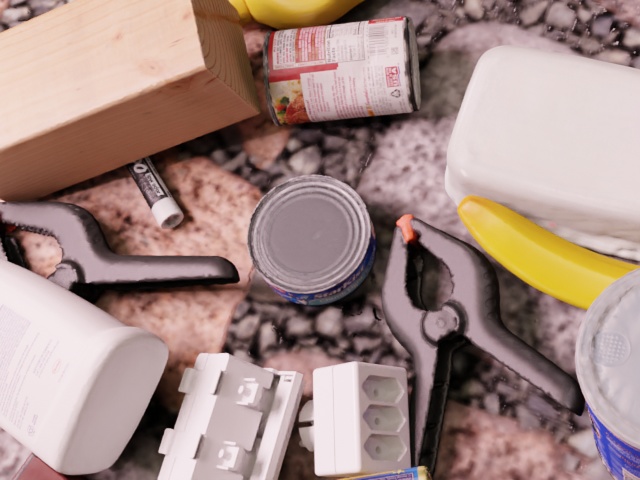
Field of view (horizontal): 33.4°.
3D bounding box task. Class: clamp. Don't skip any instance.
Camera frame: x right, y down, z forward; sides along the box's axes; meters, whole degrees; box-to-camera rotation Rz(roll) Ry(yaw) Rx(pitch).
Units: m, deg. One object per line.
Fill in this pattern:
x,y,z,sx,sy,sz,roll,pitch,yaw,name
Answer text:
0.078,0.066,0.680,0.120,0.039,0.171,-34,57,11,clamp
-0.163,0.029,0.749,0.164,0.036,0.210,-47,65,3,clamp

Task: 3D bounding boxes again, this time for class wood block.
-0.159,-0.107,0.750,0.206,0.090,0.090,-19,69,16,wood block

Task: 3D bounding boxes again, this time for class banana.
0.180,0.018,0.665,0.198,0.070,0.037,12,32,24,banana

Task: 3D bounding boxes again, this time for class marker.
-0.136,-0.059,0.790,0.020,0.020,0.121,-33,66,-1,marker

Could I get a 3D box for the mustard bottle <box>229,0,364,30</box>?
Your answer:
-0.001,-0.208,0.795,0.191,0.058,0.096,-24,67,3,mustard bottle

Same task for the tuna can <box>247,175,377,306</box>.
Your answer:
-0.005,0.001,0.728,0.086,0.033,0.086,-4,68,11,tuna can

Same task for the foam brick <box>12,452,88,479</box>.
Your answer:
-0.182,0.182,0.684,0.051,0.053,0.078,35,82,5,foam brick

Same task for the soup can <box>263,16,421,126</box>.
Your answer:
0.016,-0.119,0.751,0.102,0.068,0.068,-4,68,11,soup can

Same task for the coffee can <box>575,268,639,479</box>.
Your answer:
0.198,0.085,0.586,0.103,0.140,0.103,-7,64,15,coffee can

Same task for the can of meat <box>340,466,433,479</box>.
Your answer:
0.028,0.169,0.621,0.084,0.102,0.057,-11,67,6,can of meat

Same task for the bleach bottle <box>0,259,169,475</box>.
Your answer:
-0.220,0.052,0.714,0.251,0.068,0.102,29,96,30,bleach bottle
